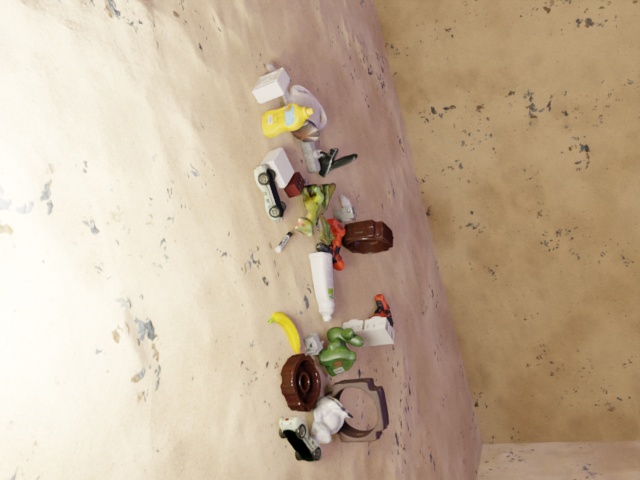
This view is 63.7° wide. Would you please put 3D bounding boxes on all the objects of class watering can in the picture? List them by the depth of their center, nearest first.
[{"bbox_3d":[-0.091,-0.517,1.999,0.344,0.103,0.229,29,51,-42],"label":"watering can"}]

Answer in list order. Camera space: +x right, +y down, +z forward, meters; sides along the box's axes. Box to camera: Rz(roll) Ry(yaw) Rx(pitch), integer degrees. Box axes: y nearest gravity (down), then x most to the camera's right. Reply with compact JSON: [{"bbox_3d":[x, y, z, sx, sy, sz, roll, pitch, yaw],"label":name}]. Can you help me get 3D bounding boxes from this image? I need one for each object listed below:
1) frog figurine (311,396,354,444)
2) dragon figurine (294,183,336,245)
[{"bbox_3d":[0.014,0.604,1.699,0.161,0.124,0.134,-47,139,-18],"label":"frog figurine"},{"bbox_3d":[0.006,-0.100,1.983,0.413,0.122,0.242,-17,98,-63],"label":"dragon figurine"}]
